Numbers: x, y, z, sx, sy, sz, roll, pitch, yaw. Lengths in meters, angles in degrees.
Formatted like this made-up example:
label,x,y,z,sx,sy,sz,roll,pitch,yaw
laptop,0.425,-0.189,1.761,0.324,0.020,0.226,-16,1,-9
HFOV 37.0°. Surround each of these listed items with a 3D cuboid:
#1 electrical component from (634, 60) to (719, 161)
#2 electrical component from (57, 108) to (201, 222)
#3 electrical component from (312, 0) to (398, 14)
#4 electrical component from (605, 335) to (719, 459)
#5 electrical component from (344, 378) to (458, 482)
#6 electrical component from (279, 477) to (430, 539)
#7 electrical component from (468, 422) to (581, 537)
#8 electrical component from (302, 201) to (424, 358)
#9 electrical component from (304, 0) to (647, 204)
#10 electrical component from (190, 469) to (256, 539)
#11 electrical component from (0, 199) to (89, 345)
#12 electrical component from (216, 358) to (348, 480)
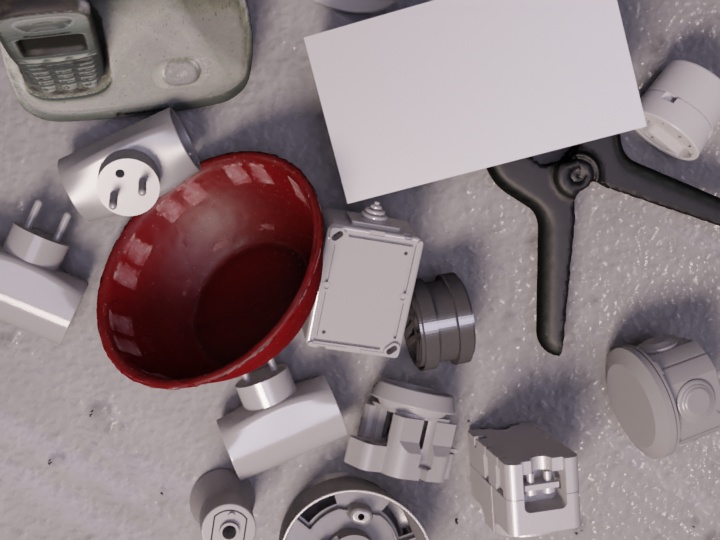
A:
label,x,y,z,sx,sy,sz,roll,pitch,yaw
electrical component,0.220,-0.110,0.736,0.055,0.055,0.047,37,85,-13
electrical component,-0.140,-0.057,0.654,0.077,0.079,0.043,-25,118,3
electrical component,-0.010,-0.207,0.660,0.099,0.099,0.064,29,84,-13
electrical component,0.209,0.086,0.743,0.051,0.080,0.080,-18,99,-13
electrical component,0.032,0.106,0.720,0.078,0.058,0.057,14,89,-36
electrical component,-0.006,0.190,0.720,0.099,0.064,0.099,-1,97,-11
electrical component,0.109,0.143,0.724,0.050,0.089,0.055,-6,97,-10
electrical component,0.000,0.000,0.695,0.062,0.061,0.096,9,105,-12
electrical component,0.072,-0.118,0.678,0.186,0.060,0.105,-14,95,9
electrical component,-0.088,0.160,0.701,0.044,0.065,0.044,-1,96,-11
electrical component,-0.206,-0.004,0.670,0.077,0.044,0.079,24,91,-13
electrical component,-0.058,0.087,0.709,0.077,0.044,0.079,-22,100,-8
